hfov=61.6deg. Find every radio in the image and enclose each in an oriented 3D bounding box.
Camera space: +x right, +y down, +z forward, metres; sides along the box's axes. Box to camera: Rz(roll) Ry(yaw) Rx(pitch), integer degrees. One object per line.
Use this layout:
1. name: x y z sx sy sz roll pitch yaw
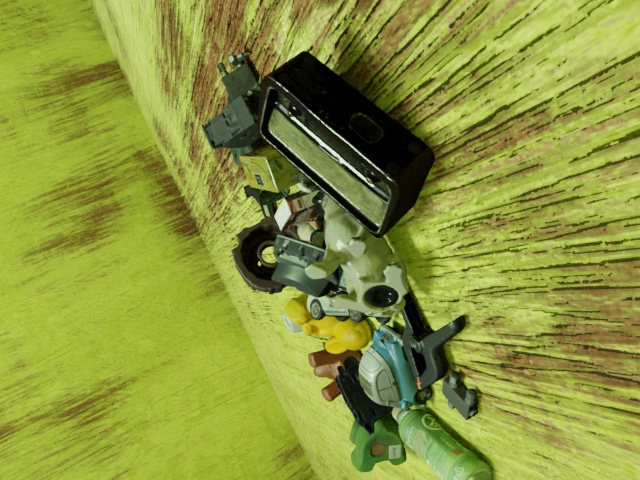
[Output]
1. radio: 0.026 -0.120 0.674 0.230 0.073 0.131 41 156 11

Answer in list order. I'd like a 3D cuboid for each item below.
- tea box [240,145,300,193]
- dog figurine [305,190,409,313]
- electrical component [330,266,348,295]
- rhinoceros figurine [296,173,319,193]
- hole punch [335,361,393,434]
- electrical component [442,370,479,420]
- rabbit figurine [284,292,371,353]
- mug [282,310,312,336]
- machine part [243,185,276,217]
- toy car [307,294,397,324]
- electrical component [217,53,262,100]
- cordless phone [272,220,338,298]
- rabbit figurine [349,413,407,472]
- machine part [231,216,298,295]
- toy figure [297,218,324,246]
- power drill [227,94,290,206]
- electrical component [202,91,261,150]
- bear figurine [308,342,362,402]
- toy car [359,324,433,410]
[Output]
1. tea box: -0.074 -0.139 0.987 0.170 0.098 0.068 21 134 67
2. dog figurine: 0.065 -0.001 0.802 0.172 0.121 0.191 53 -153 -31
3. electrical component: 0.069 0.040 0.863 0.075 0.119 0.047 10 171 39
4. rhinoceros figurine: -0.012 -0.156 0.840 0.112 0.073 0.190 42 151 22
5. hole punch: 0.099 0.295 1.073 0.142 0.116 0.092 63 171 5
6. electrical component: 0.213 0.239 0.812 0.063 0.021 0.093 48 156 40
7. rabbit figurine: 0.029 0.173 1.099 0.173 0.122 0.162 28 150 28
8. mug: -0.032 0.184 1.290 0.081 0.107 0.109 43 150 52
9. machine part: -0.147 -0.100 1.346 0.139 0.039 0.084 40 159 48
10. toy car: 0.053 0.118 0.956 0.202 0.073 0.056 -9 75 54
11. electrical component: -0.149 -0.307 1.025 0.045 0.078 0.102 19 -131 -81
12. cordless phone: -0.010 -0.006 0.923 0.147 0.089 0.184 19 112 33
13. rabbit figurine: 0.105 0.398 1.193 0.170 0.121 0.158 -119 14 -65
14. machine part: -0.110 0.036 1.218 0.179 0.179 0.056 58 164 19
15. toy figure: 0.000 -0.004 1.023 0.155 0.064 0.057 35 162 47
16. power drill: -0.139 -0.186 1.137 0.207 0.086 0.232 56 162 14
17. electrical component: -0.130 -0.217 0.976 0.134 0.115 0.058 -26 91 29
18. bear figurine: 0.024 0.298 1.264 0.120 0.132 0.196 68 156 4
19. toy car: 0.121 0.233 0.936 0.109 0.103 0.161 33 147 57
